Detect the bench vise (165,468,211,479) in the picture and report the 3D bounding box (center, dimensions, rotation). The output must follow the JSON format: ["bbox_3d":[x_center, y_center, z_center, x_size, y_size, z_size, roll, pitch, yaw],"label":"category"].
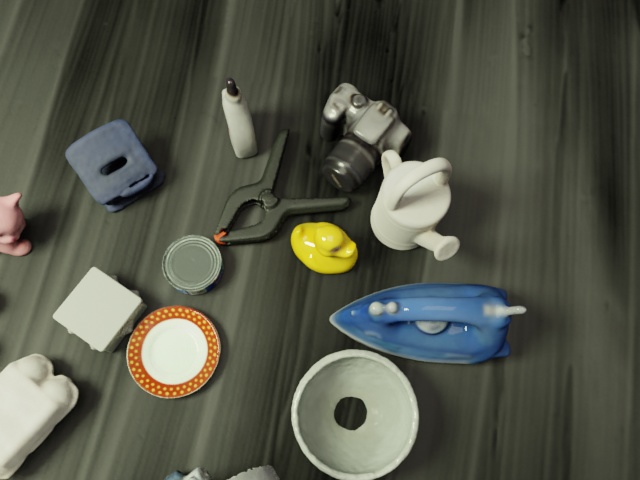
[{"bbox_3d":[-0.227,0.340,0.654,0.121,0.220,0.207,29,74,7],"label":"bench vise"}]

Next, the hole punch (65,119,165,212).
[{"bbox_3d":[-0.304,-0.111,0.858,0.109,0.091,0.101,-35,77,-12],"label":"hole punch"}]

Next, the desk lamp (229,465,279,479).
[{"bbox_3d":[-0.063,0.367,0.657,0.118,0.213,0.203,-29,76,-10],"label":"desk lamp"}]

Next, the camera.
[{"bbox_3d":[0.052,-0.154,0.882,0.143,0.101,0.137,35,75,8],"label":"camera"}]

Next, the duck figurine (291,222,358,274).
[{"bbox_3d":[0.008,0.003,0.840,0.104,0.086,0.077,24,73,5],"label":"duck figurine"}]

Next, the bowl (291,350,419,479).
[{"bbox_3d":[0.046,0.236,0.775,0.167,0.075,0.167,1,73,-2],"label":"bowl"}]

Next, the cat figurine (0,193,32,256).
[{"bbox_3d":[-0.469,-0.017,0.807,0.128,0.118,0.067,-19,74,-8],"label":"cat figurine"}]

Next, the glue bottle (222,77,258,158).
[{"bbox_3d":[-0.123,-0.189,0.847,0.037,0.173,0.078,-19,74,-8],"label":"glue bottle"}]

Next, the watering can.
[{"bbox_3d":[0.138,-0.054,0.807,0.172,0.194,0.101,41,76,10],"label":"watering can"}]

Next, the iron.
[{"bbox_3d":[0.145,0.104,0.786,0.258,0.141,0.118,1,73,-2],"label":"iron"}]

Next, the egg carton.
[{"bbox_3d":[-0.401,0.231,0.759,0.107,0.069,0.150,37,75,9],"label":"egg carton"}]
